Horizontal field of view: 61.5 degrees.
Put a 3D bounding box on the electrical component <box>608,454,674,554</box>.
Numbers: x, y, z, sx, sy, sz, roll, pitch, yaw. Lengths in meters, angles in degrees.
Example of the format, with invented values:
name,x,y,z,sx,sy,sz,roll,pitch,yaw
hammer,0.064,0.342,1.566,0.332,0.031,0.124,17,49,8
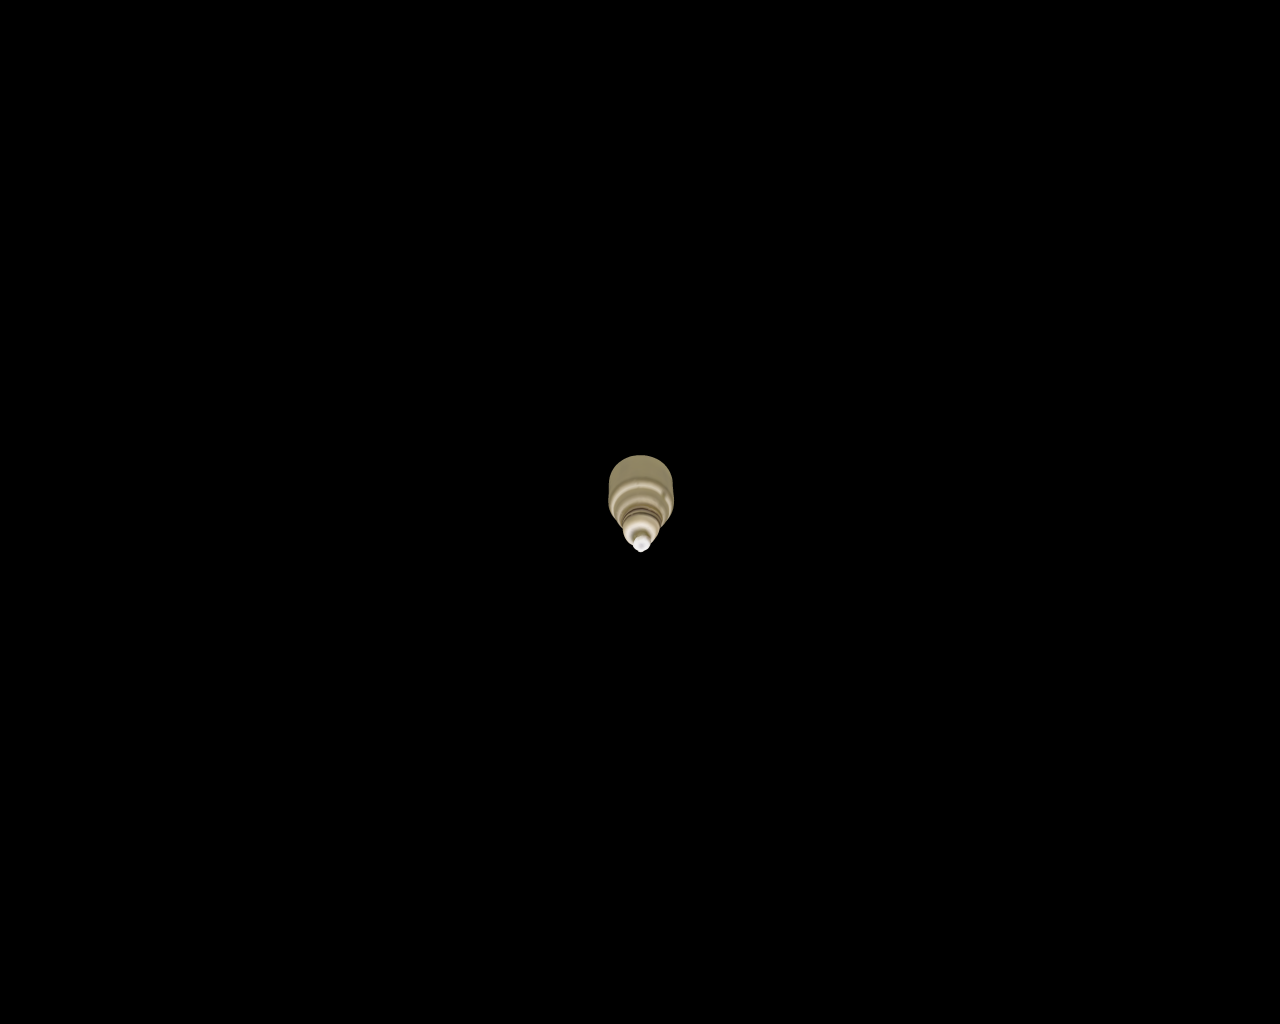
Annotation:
name,x,y,z,sx,sy,sz,roll,pitch,yaw
electrical component,0.001,-0.003,0.650,0.040,0.040,0.078,0,34,0
